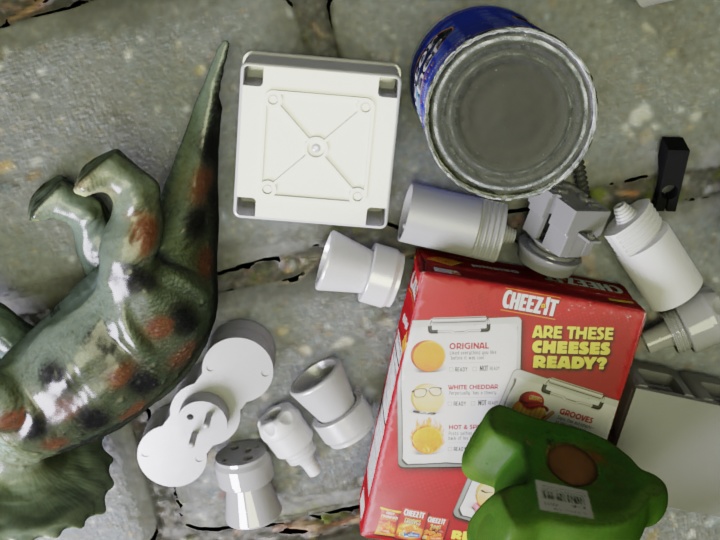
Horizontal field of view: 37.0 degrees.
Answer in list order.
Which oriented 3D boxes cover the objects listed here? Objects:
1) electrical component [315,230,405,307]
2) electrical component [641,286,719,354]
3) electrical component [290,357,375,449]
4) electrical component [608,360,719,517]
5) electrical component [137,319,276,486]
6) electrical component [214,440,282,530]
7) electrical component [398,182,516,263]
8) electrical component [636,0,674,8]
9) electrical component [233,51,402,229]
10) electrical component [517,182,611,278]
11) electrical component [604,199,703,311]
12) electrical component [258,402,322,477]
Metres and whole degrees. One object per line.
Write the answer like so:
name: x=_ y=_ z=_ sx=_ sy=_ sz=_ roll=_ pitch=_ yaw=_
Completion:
electrical component: x=0.000 y=0.000 z=0.776 sx=0.055 sy=0.045 sz=0.045 roll=16 pitch=108 yaw=-7
electrical component: x=0.240 y=0.042 z=0.795 sx=0.062 sy=0.043 sz=0.043 roll=-25 pitch=107 yaw=8
electrical component: x=-0.020 y=0.100 z=0.810 sx=0.045 sy=0.045 sz=0.055 roll=-30 pitch=107 yaw=9
electrical component: x=0.259 y=0.130 z=0.816 sx=0.150 sy=0.061 sz=0.089 roll=12 pitch=108 yaw=-5
electrical component: x=-0.115 y=0.106 z=0.794 sx=0.052 sy=0.073 sz=0.138 roll=35 pitch=105 yaw=-12
electrical component: x=-0.087 y=0.165 z=0.830 sx=0.045 sy=0.045 sz=0.055 roll=-9 pitch=108 yaw=2
electrical component: x=0.071 y=-0.033 z=0.767 sx=0.081 sy=0.043 sz=0.043 roll=13 pitch=108 yaw=-5
electrical component: x=0.209 y=-0.222 z=0.701 sx=0.077 sy=0.043 sz=0.079 roll=-18 pitch=82 yaw=26
electrical component: x=-0.030 y=-0.089 z=0.739 sx=0.109 sy=0.056 sz=0.108 roll=4 pitch=109 yaw=-3
electrical component: x=0.141 y=-0.028 z=0.764 sx=0.048 sy=0.066 sz=0.055 roll=-2 pitch=122 yaw=-37
electrical component: x=0.208 y=-0.015 z=0.775 sx=0.043 sy=0.043 sz=0.081 roll=-34 pitch=106 yaw=10
electrical component: x=-0.050 y=0.133 z=0.826 sx=0.035 sy=0.035 sz=0.061 roll=-31 pitch=110 yaw=9
